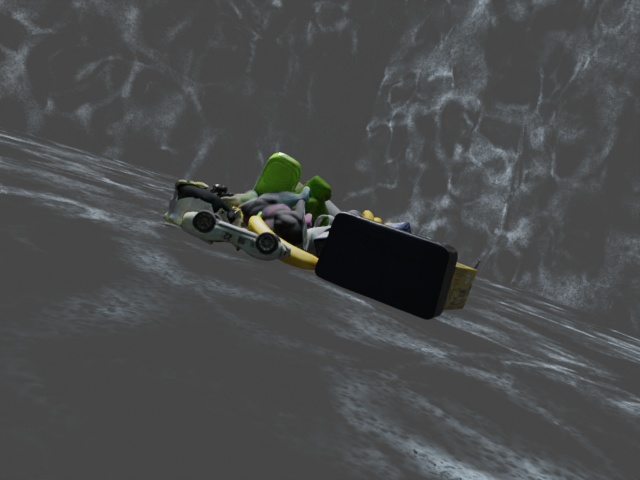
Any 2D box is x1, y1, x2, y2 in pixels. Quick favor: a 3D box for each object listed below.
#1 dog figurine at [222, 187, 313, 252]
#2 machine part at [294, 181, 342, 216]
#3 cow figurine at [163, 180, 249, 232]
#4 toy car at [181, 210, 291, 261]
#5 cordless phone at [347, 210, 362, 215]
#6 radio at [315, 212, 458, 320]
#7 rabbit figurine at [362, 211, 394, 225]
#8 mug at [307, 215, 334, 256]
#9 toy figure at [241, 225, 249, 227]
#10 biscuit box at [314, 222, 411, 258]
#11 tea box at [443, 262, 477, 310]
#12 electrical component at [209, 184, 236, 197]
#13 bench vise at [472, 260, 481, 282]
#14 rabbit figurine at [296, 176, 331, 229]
[{"bbox_3d":[-0.129,-0.043,1.177,0.219,0.108,0.192,-1,40,10],"label":"dog figurine"},{"bbox_3d":[0.001,-0.082,1.503,0.243,0.079,0.079,43,-4,-19],"label":"machine part"},{"bbox_3d":[-0.209,-0.054,1.046,0.167,0.098,0.068,17,-2,-25],"label":"cow figurine"},{"bbox_3d":[-0.149,-0.005,0.964,0.202,0.056,0.073,19,-2,2],"label":"toy car"},{"bbox_3d":[0.068,0.011,1.472,0.184,0.089,0.146,-23,-59,41],"label":"cordless phone"},{"bbox_3d":[0.116,0.040,0.946,0.230,0.131,0.073,20,6,23],"label":"radio"},{"bbox_3d":[0.118,0.019,1.282,0.122,0.162,0.173,31,24,8],"label":"rabbit figurine"},{"bbox_3d":[-0.003,-0.004,1.254,0.081,0.109,0.107,4,-1,-38],"label":"mug"},{"bbox_3d":[-0.202,-0.059,1.417,0.064,0.058,0.154,34,4,4],"label":"toy figure"},{"bbox_3d":[0.092,0.008,1.132,0.203,0.062,0.059,-6,14,26],"label":"biscuit box"},{"bbox_3d":[0.266,0.092,1.133,0.068,0.098,0.169,22,4,31],"label":"tea box"},{"bbox_3d":[-0.245,-0.085,1.328,0.078,0.102,0.045,8,1,45],"label":"electrical component"},{"bbox_3d":[0.285,0.065,1.433,0.223,0.128,0.241,18,8,-38],"label":"bench vise"},{"bbox_3d":[-0.005,-0.052,1.349,0.170,0.159,0.121,50,-12,4],"label":"rabbit figurine"}]
